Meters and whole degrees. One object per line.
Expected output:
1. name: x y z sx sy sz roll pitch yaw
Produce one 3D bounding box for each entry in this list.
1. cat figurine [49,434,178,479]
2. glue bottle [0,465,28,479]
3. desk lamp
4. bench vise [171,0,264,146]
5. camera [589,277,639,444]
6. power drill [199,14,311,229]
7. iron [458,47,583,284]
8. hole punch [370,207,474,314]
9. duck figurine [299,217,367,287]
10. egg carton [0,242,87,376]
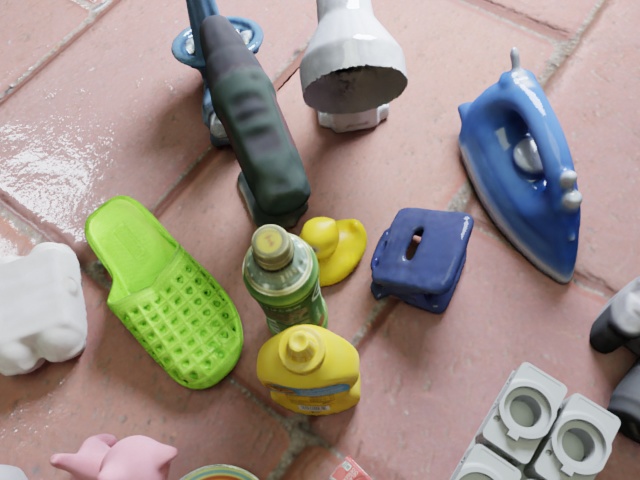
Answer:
1. cat figurine: -0.198 0.223 0.559 0.127 0.118 0.067 6 65 7
2. glue bottle: -0.347 0.242 0.531 0.078 0.173 0.037 -41 68 -14
3. desk lamp: 0.033 -0.224 0.702 0.118 0.214 0.203 -8 64 1
4. bench vise: -0.120 -0.238 0.718 0.121 0.220 0.207 -24 65 -7
5. camera: 0.340 0.127 0.572 0.143 0.101 0.137 40 73 20
6. power drill: -0.072 -0.110 0.659 0.075 0.208 0.229 -23 65 -6
7. iron: 0.251 -0.090 0.661 0.118 0.141 0.258 -15 64 -2
8. hole punch: 0.113 0.018 0.648 0.101 0.091 0.109 19 67 13
9. duck figurine: 0.006 0.002 0.667 0.104 0.086 0.077 -30 66 -10
10. egg carton: -0.328 0.077 0.666 0.107 0.069 0.150 -20 64 -5
